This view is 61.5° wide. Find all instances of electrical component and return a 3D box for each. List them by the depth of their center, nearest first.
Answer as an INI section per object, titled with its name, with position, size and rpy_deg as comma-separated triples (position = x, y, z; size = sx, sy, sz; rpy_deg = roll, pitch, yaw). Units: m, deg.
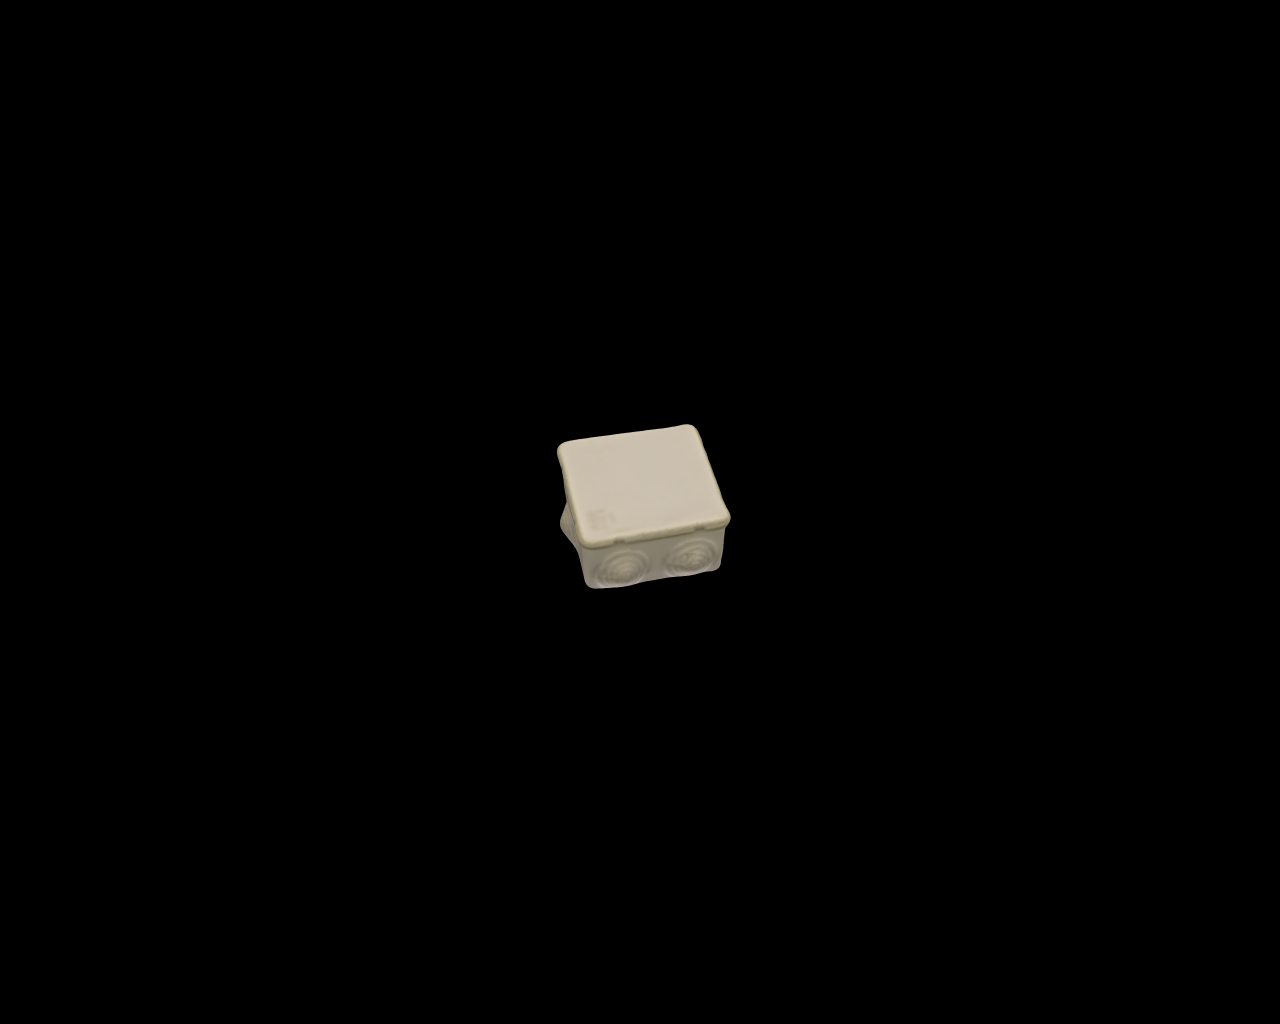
[electrical component]
position = 0.001, -0.003, 0.650
size = 0.100, 0.100, 0.048
rpy_deg = -9, -43, -8
